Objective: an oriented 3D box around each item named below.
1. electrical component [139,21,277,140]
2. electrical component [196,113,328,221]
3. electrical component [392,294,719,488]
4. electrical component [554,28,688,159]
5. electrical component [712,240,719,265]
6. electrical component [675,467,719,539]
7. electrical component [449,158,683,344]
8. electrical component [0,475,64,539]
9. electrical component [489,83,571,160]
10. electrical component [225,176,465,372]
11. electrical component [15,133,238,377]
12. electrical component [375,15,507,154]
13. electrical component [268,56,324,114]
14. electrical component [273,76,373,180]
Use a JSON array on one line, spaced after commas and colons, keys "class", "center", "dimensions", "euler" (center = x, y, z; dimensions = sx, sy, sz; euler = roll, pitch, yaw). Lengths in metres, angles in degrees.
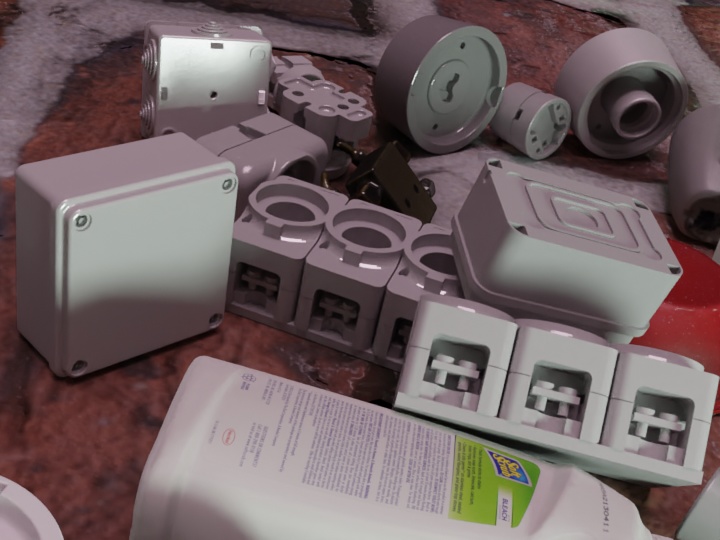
[{"class": "electrical component", "center": [-0.114, -0.135, 0.799], "dimensions": [0.100, 0.099, 0.048], "euler": [-1, 22, -21]}, {"class": "electrical component", "center": [-0.069, -0.066, 0.748], "dimensions": [0.059, 0.053, 0.095], "euler": [30, 37, 26]}, {"class": "electrical component", "center": [0.096, 0.063, 0.558], "dimensions": [0.150, 0.061, 0.089], "euler": [14, -12, 3]}, {"class": "electrical component", "center": [0.229, -0.146, 0.927], "dimensions": [0.108, 0.108, 0.060], "euler": [2, 40, -16]}, {"class": "electrical component", "center": [0.297, -0.017, 0.743], "dimensions": [0.078, 0.113, 0.057], "euler": [-10, 36, -31]}, {"class": "electrical component", "center": [0.199, 0.136, 0.543], "dimensions": [0.065, 0.044, 0.044], "euler": [34, 38, 22]}, {"class": "electrical component", "center": [0.114, -0.009, 0.613], "dimensions": [0.113, 0.057, 0.078], "euler": [13, 36, -18]}, {"class": "electrical component", "center": [-0.167, 0.132, 0.404], "dimensions": [0.108, 0.060, 0.108], "euler": [9, 33, -6]}, {"class": "electrical component", "center": [0.144, -0.128, 0.917], "dimensions": [0.055, 0.055, 0.047], "euler": [-16, 39, -37]}, {"class": "electrical component", "center": [0.000, 0.000, 0.663], "dimensions": [0.150, 0.061, 0.089], "euler": [19, 33, 10]}, {"class": "electrical component", "center": [-0.128, -0.010, 0.592], "dimensions": [0.109, 0.108, 0.056], "euler": [-19, 42, -40]}, {"class": "electrical component", "center": [0.061, -0.157, 0.887], "dimensions": [0.108, 0.108, 0.060], "euler": [-15, 36, -36]}, {"class": "electrical component", "center": [-0.057, -0.151, 0.892], "dimensions": [0.066, 0.048, 0.055], "euler": [-8, 30, -29]}, {"class": "electrical component", "center": [-0.031, -0.105, 0.818], "dimensions": [0.078, 0.057, 0.058], "euler": [31, 37, 26]}]
